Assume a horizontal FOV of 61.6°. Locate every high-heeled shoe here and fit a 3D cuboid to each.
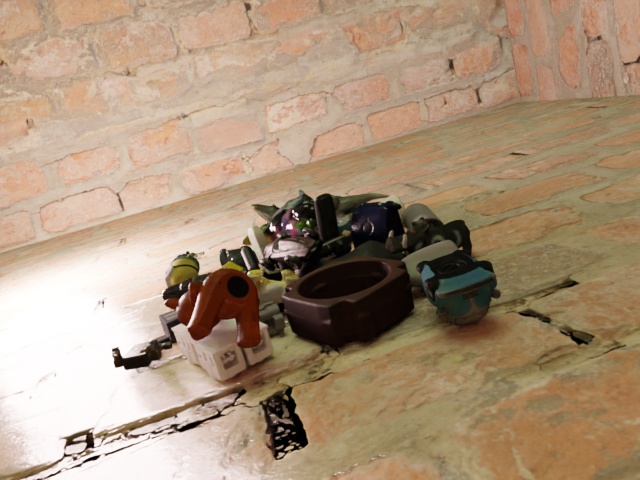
[{"bbox_3d":[0.071,0.075,1.155,0.249,0.145,0.086,12,26,-12],"label":"high-heeled shoe"}]

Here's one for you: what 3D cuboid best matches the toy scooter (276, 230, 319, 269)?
[{"bbox_3d":[-0.040,0.020,1.311,0.184,0.075,0.135,-19,-17,1],"label":"toy scooter"}]

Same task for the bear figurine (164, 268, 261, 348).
[{"bbox_3d":[-0.183,0.124,0.881,0.120,0.132,0.196,23,-37,-29],"label":"bear figurine"}]

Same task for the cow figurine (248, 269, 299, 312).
[{"bbox_3d":[-0.068,0.111,1.080,0.167,0.098,0.068,3,9,-5],"label":"cow figurine"}]

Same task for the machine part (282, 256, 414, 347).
[{"bbox_3d":[0.051,0.106,0.971,0.201,0.087,0.202,-26,17,-36],"label":"machine part"}]

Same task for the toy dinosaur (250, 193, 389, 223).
[{"bbox_3d":[0.004,-0.080,1.596,0.405,0.131,0.192,-11,17,3],"label":"toy dinosaur"}]

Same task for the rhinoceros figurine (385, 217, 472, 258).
[{"bbox_3d":[0.227,0.007,1.109,0.190,0.112,0.073,-11,16,-18],"label":"rhinoceros figurine"}]

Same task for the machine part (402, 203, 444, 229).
[{"bbox_3d":[0.249,-0.037,1.301,0.079,0.079,0.243,-14,17,3],"label":"machine part"}]

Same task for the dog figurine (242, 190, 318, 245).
[{"bbox_3d":[-0.095,-0.022,1.428,0.219,0.108,0.192,-38,25,-3],"label":"dog figurine"}]

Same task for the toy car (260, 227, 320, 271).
[{"bbox_3d":[-0.070,0.018,1.152,0.089,0.053,0.202,-55,19,-19],"label":"toy car"}]

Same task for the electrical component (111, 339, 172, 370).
[{"bbox_3d":[-0.345,0.214,1.027,0.102,0.045,0.078,-10,17,15],"label":"electrical component"}]

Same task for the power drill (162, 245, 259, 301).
[{"bbox_3d":[-0.251,0.085,1.329,0.232,0.085,0.207,-9,13,15],"label":"power drill"}]

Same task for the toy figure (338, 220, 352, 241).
[{"bbox_3d":[0.041,-0.013,1.452,0.155,0.058,0.064,-16,-23,2],"label":"toy figure"}]

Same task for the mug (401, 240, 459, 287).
[{"bbox_3d":[0.203,0.052,1.026,0.107,0.081,0.109,-12,-13,-12],"label":"mug"}]

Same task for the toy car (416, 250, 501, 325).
[{"bbox_3d":[0.219,0.083,0.862,0.109,0.102,0.162,-18,12,-2],"label":"toy car"}]

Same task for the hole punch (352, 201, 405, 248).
[{"bbox_3d":[0.136,-0.030,1.326,0.142,0.115,0.092,0,29,44],"label":"hole punch"}]

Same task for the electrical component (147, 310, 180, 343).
[{"bbox_3d":[-0.306,0.179,1.113,0.119,0.047,0.075,-20,16,-23],"label":"electrical component"}]

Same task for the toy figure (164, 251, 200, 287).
[{"bbox_3d":[-0.361,0.083,1.436,0.089,0.082,0.180,-16,13,2],"label":"toy figure"}]

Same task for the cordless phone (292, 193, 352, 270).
[{"bbox_3d":[-0.003,-0.004,1.218,0.146,0.184,0.089,-23,22,-29],"label":"cordless phone"}]

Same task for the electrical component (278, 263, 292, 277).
[{"bbox_3d":[-0.073,0.078,1.217,0.021,0.063,0.094,-18,17,-14],"label":"electrical component"}]
